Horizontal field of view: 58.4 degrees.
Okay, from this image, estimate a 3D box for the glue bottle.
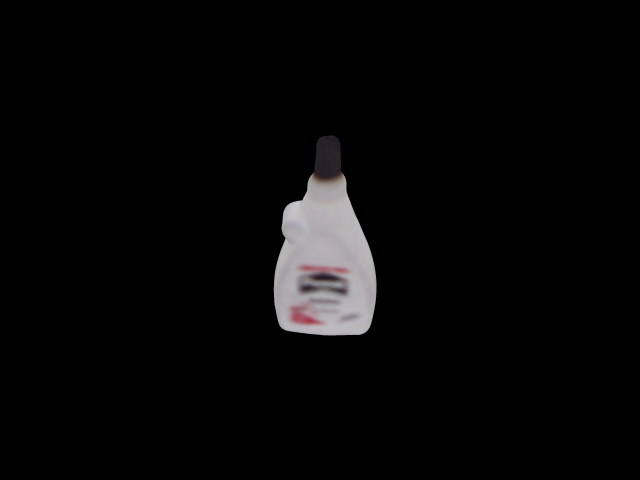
[{"bbox_3d":[0.004,0.001,0.400,0.078,0.173,0.037,0,43,0],"label":"glue bottle"}]
